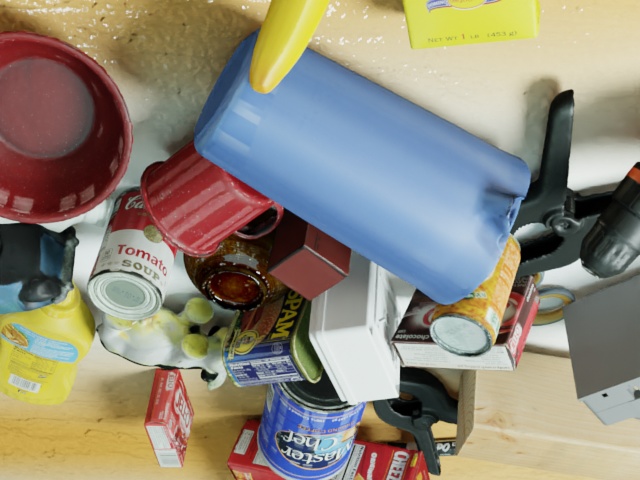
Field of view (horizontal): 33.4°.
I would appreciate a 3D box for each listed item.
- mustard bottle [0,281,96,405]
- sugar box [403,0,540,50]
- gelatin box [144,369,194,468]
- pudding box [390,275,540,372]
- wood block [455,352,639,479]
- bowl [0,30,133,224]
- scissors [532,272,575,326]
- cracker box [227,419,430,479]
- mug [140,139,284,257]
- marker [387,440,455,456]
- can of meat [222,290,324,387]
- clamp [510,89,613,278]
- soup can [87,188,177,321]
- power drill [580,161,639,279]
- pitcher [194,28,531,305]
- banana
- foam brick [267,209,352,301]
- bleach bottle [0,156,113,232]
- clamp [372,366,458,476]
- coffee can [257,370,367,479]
[{"bbox_3d":[-0.283,0.097,1.095,0.096,0.058,0.192,23,137,-10],"label":"mustard bottle"},{"bbox_3d":[0.093,-0.211,0.703,0.093,0.048,0.176,-4,137,14],"label":"sugar box"},{"bbox_3d":[-0.164,0.196,1.172,0.030,0.073,0.089,0,136,8],"label":"gelatin box"},{"bbox_3d":[0.131,0.073,0.956,0.114,0.090,0.039,-4,127,32],"label":"pudding box"},{"bbox_3d":[0.246,0.176,1.056,0.206,0.091,0.090,9,150,0],"label":"wood block"},{"bbox_3d":[-0.229,-0.096,0.856,0.162,0.055,0.162,-1,117,-2],"label":"bowl"},{"bbox_3d":[0.168,0.085,1.035,0.096,0.016,0.202,21,137,-13],"label":"scissors"},{"bbox_3d":[0.020,0.287,1.212,0.214,0.072,0.164,6,140,22],"label":"cracker box"},{"bbox_3d":[-0.080,-0.039,0.892,0.082,0.093,0.117,-32,128,30],"label":"mug"},{"bbox_3d":[0.131,0.235,1.204,0.121,0.020,0.020,-6,136,16],"label":"marker"},{"bbox_3d":[-0.038,0.090,1.011,0.084,0.102,0.057,-10,126,27],"label":"can of meat"},{"bbox_3d":[0.214,-0.024,0.892,0.164,0.036,0.210,23,138,-12],"label":"clamp"},{"bbox_3d":[-0.162,0.012,0.949,0.068,0.102,0.068,5,138,5],"label":"soup can"},{"bbox_3d":[0.313,-0.005,0.797,0.187,0.057,0.184,37,101,-4],"label":"power drill"},{"bbox_3d":[0.026,-0.058,0.833,0.242,0.145,0.149,29,122,-15],"label":"pitcher"},{"bbox_3d":[-0.005,-0.193,0.709,0.037,0.069,0.198,29,120,15],"label":"banana"},{"bbox_3d":[-0.006,0.001,0.929,0.053,0.078,0.051,35,133,-23],"label":"foam brick"},{"bbox_3d":[-0.308,-0.056,0.930,0.250,0.068,0.103,18,134,-13],"label":"bleach bottle"},{"bbox_3d":[0.109,0.191,1.140,0.171,0.039,0.120,32,117,-16],"label":"clamp"},{"bbox_3d":[-0.006,0.171,1.095,0.103,0.102,0.140,11,138,-2],"label":"coffee can"}]
